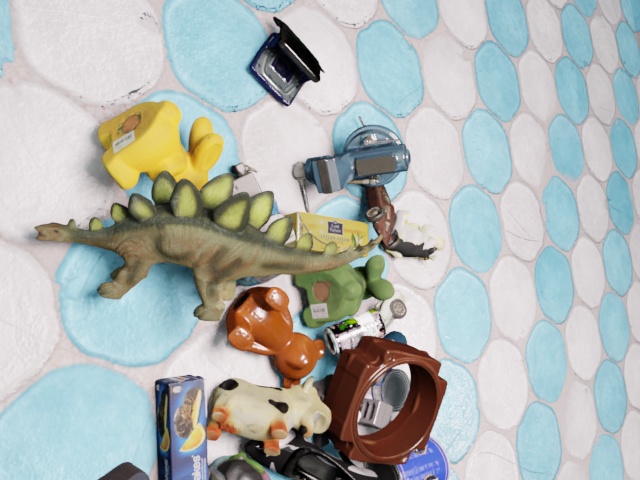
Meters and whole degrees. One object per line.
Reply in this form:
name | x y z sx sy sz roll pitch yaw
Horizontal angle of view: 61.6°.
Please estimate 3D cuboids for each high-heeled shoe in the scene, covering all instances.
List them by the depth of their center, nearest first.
high-heeled shoe | -0.002 0.392 0.882 0.248 0.145 0.086 18 106 -33

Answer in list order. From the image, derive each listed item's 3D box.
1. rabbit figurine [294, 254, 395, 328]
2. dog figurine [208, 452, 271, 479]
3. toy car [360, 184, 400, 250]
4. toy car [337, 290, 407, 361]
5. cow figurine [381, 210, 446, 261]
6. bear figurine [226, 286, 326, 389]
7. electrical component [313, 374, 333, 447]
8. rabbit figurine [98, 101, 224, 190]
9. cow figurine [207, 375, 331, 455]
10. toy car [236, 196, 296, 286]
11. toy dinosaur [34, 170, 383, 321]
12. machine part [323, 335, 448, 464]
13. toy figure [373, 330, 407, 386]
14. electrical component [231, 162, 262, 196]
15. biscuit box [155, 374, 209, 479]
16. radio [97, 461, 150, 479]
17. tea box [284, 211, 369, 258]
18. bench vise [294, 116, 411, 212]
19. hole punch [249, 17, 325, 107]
rabbit figurine | 0.059 0.078 1.008 0.170 0.159 0.121 -11 80 -54
dog figurine | -0.074 0.427 0.864 0.219 0.109 0.191 5 77 -42
toy car | 0.122 -0.060 1.066 0.202 0.053 0.089 -92 156 -58
toy car | 0.103 0.176 1.055 0.056 0.073 0.202 45 56 3
cow figurine | 0.207 0.007 1.172 0.167 0.068 0.098 27 73 -29
bear figurine | -0.065 0.171 0.897 0.120 0.132 0.195 -44 107 -13
electrical component | 0.003 0.310 0.970 0.075 0.048 0.119 -11 117 -37
rabbit figurine | -0.226 -0.126 0.818 0.162 0.122 0.173 -36 135 -4
cow figurine | -0.077 0.272 0.868 0.195 0.085 0.127 15 35 -7
toy car | -0.089 0.009 0.883 0.109 0.103 0.161 -20 127 -59
toy dinosaur | -0.147 0.010 0.765 0.471 0.105 0.198 10 111 -17
machine part | 0.115 0.281 0.940 0.201 0.087 0.201 19 91 -29
toy figure | 0.119 0.241 1.068 0.154 0.058 0.064 -41 129 -37
electrical component | -0.130 -0.083 0.937 0.078 0.045 0.102 -34 104 -7
biscuit box | -0.205 0.308 0.801 0.059 0.063 0.202 0 83 -37
radio | -0.262 0.440 0.731 0.131 0.073 0.229 -27 98 -37
tea box | -0.002 -0.003 0.989 0.169 0.098 0.068 7 78 -40
bench vise | 0.070 -0.155 1.046 0.128 0.224 0.241 66 22 -16
hole punch | -0.063 -0.329 1.011 0.142 0.092 0.116 39 31 -25
